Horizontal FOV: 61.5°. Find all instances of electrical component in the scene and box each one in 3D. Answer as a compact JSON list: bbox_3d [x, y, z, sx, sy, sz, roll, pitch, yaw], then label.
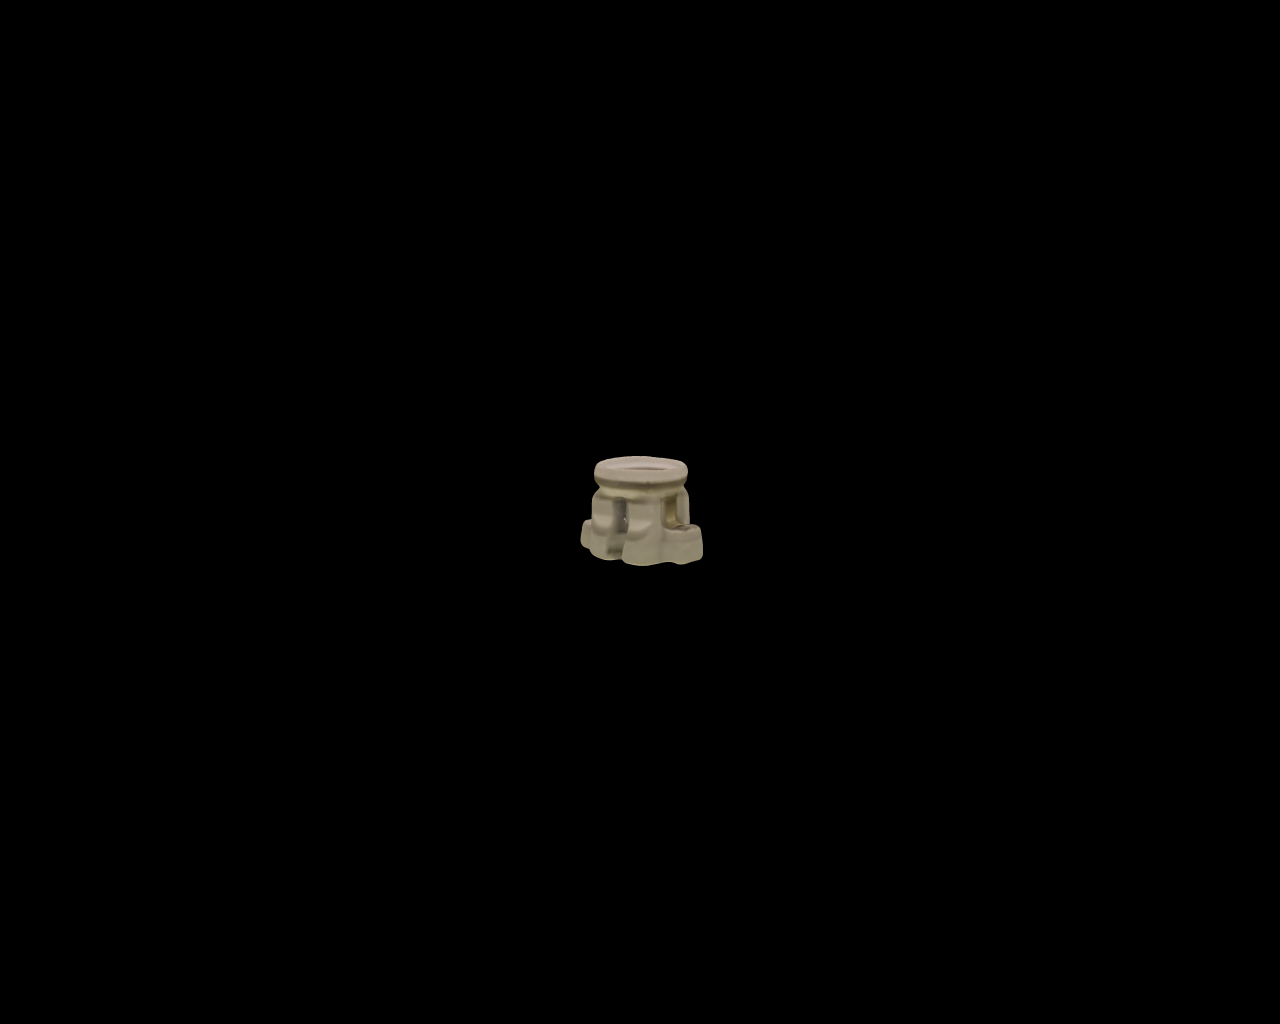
[{"bbox_3d":[0.001,-0.003,0.650,0.078,0.057,0.058,8,14,35],"label":"electrical component"}]
